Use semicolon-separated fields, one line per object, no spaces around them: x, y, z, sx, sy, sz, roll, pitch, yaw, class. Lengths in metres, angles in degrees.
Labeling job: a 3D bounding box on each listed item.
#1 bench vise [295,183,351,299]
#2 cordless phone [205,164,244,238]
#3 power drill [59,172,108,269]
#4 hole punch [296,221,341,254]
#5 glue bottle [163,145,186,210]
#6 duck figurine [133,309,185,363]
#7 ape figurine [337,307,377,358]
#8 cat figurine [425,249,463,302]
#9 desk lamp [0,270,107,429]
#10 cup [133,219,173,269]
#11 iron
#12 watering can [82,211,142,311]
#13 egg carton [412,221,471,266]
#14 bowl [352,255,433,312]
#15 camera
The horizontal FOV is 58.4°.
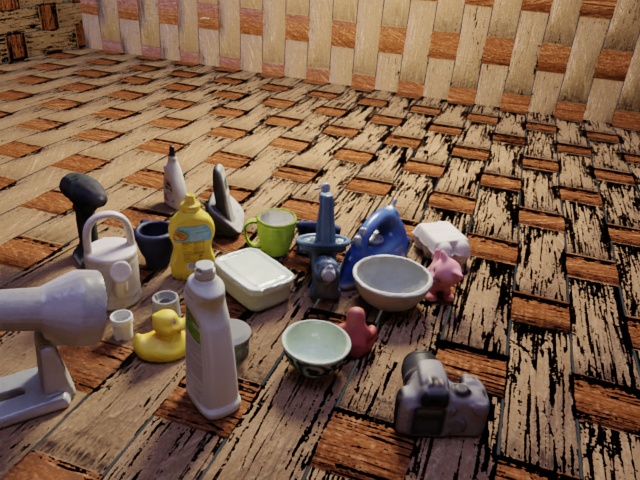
0.022;0.003;1.212;0.122;0.220;0.206;-8;31;-22;bench vise
-0.237;-0.112;1.426;0.094;0.185;0.147;1;28;-6;cordless phone
-0.501;-0.047;1.244;0.076;0.208;0.228;-17;35;-34;power drill
-0.005;-0.020;1.387;0.108;0.091;0.101;7;28;5;hole punch
-0.390;-0.170;1.525;0.077;0.173;0.037;27;36;36;glue bottle
-0.278;0.163;1.014;0.105;0.086;0.077;-4;29;-15;duck figurine
0.066;0.163;1.055;0.077;0.092;0.076;11;29;13;ape figurine
0.263;0.068;1.232;0.067;0.118;0.127;2;28;-5;cat figurine
-0.425;0.156;0.872;0.204;0.214;0.117;-15;33;-31;desk lamp
-0.370;0.010;1.276;0.092;0.095;0.117;-18;35;-35;cup
0.118;0.003;1.308;0.118;0.141;0.259;19;31;25;iron
-0.403;0.036;1.119;0.172;0.194;0.101;24;34;32;watering can
0.296;0.009;1.398;0.107;0.069;0.150;-6;30;-19;egg carton
0.148;0.101;1.200;0.167;0.075;0.167;3;28;-2;bowl
0.189;0.236;0.928;0.143;0.101;0.136;3;28;-2;camera
